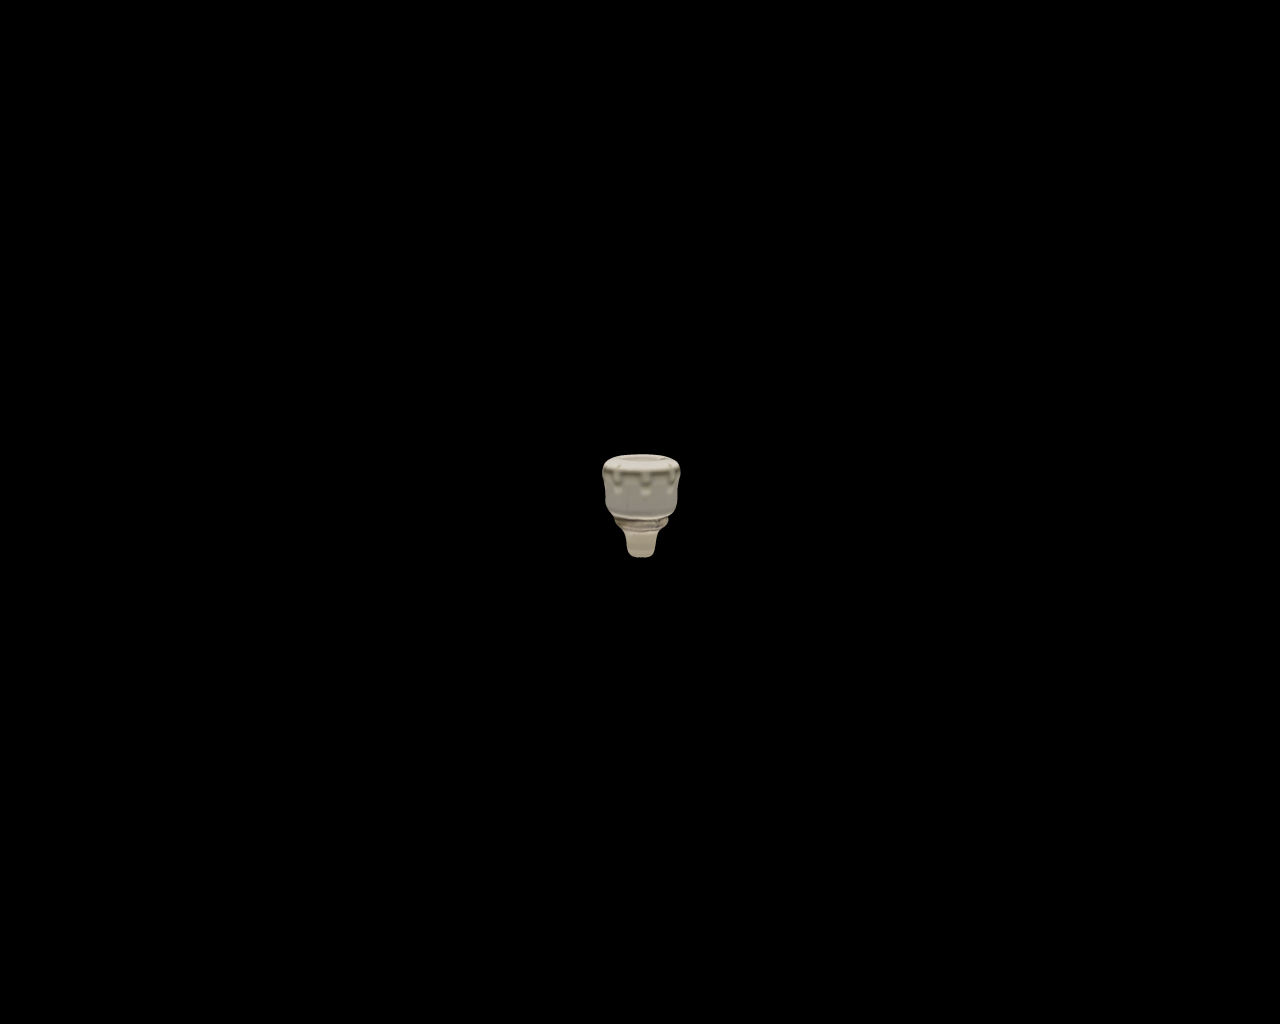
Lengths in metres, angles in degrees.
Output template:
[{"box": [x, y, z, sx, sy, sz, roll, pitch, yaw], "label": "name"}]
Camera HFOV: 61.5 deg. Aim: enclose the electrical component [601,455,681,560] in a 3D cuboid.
[{"box": [0.001, -0.003, 0.650, 0.048, 0.062, 0.048, 0, 10, 0], "label": "electrical component"}]
